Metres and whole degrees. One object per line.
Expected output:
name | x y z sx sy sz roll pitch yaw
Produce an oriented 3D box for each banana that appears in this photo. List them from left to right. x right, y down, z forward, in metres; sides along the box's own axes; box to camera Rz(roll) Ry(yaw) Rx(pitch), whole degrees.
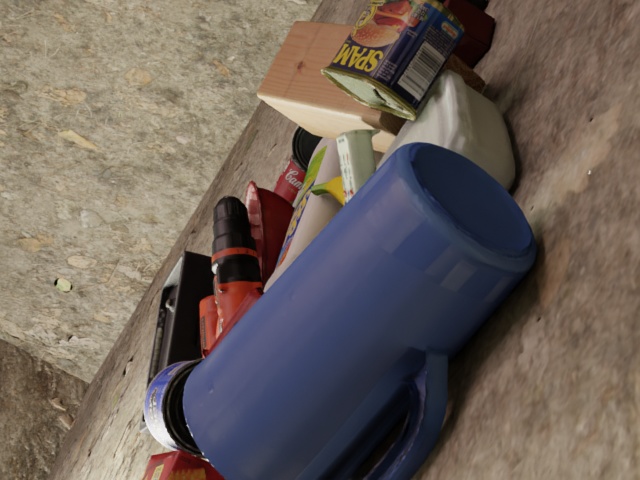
banana | 0.032 -0.016 1.042 0.070 0.037 0.198 -37 25 15

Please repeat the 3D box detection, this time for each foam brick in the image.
foam brick | 0.127 -0.191 1.045 0.078 0.053 0.051 -49 16 47

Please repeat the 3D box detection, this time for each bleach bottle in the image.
bleach bottle | -0.008 0.001 1.153 0.103 0.068 0.250 -47 19 59

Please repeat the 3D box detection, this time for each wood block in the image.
wood block | 0.042 -0.143 1.005 0.206 0.090 0.091 22 83 54

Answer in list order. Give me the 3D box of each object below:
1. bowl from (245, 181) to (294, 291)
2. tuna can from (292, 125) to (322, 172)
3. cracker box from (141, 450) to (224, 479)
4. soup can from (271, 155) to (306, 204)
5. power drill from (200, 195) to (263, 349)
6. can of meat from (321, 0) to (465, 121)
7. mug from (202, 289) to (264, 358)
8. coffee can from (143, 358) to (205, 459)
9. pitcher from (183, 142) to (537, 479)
bowl | -0.054 0.010 1.260 0.162 0.055 0.162 178 90 -78
tuna can | 0.009 -0.121 1.325 0.086 0.086 0.033 -56 9 24
cracker box | -0.174 0.321 1.069 0.213 0.072 0.164 -65 11 -18
soup can | -0.033 -0.051 1.388 0.102 0.068 0.068 -58 11 16
power drill | -0.105 0.064 1.235 0.188 0.057 0.184 110 157 -63
can of meat | 0.060 -0.151 0.859 0.084 0.057 0.102 -57 30 -1
mug | -0.049 0.106 1.030 0.081 0.093 0.117 -56 39 2
coffee can | -0.129 0.179 1.142 0.102 0.102 0.140 -64 11 -15
pitcher | 0.029 0.064 0.686 0.243 0.149 0.144 -51 -1 30
